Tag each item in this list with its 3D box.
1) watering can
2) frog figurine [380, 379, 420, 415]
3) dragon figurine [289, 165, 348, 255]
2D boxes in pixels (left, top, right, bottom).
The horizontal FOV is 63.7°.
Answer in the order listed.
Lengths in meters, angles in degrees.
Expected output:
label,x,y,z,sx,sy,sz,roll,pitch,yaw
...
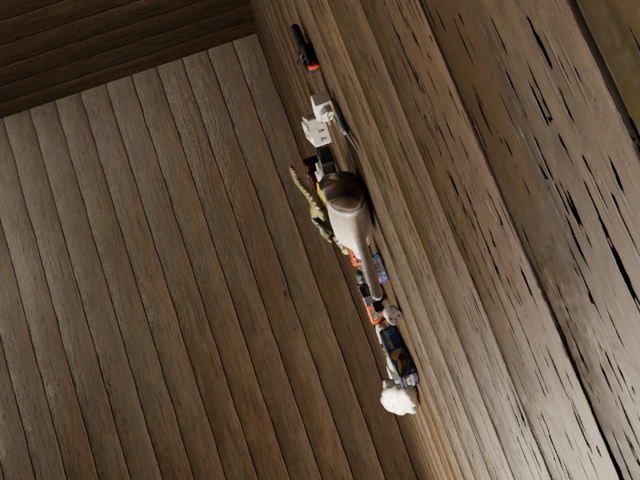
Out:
label,x,y,z,sx,sy,sz,roll,pitch,yaw
watering can,0.089,-0.032,1.305,0.356,0.104,0.219,-110,3,-48
frog figurine,0.276,0.534,1.726,0.137,0.123,0.159,38,174,-10
dragon figurine,0.006,-0.098,1.951,0.406,0.121,0.247,47,-167,-17
